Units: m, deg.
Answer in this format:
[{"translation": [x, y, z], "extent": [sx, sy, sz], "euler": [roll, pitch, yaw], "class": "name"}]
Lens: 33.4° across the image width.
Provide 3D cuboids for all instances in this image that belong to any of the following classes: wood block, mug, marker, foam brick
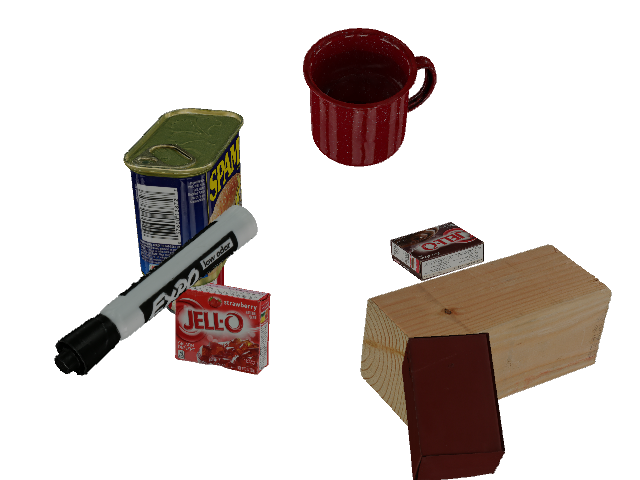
[{"translation": [0.149, 0.083, 0.966], "extent": [0.205, 0.090, 0.091], "euler": [-15, 36, -26], "class": "wood block"}, {"translation": [0.043, -0.121, 0.898], "extent": [0.117, 0.093, 0.081], "euler": [-21, -34, -14], "class": "mug"}, {"translation": [-0.074, 0.022, 0.491], "extent": [0.020, 0.020, 0.120], "euler": [0, 32, 46], "class": "marker"}, {"translation": [0.080, 0.102, 0.657], "extent": [0.051, 0.078, 0.053], "euler": [-3, -27, -2], "class": "foam brick"}]

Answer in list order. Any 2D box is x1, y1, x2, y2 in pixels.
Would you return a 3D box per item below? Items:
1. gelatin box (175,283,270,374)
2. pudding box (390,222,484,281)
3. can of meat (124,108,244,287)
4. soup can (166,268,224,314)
[{"translation": [-0.093, 0.080, 0.998], "extent": [0.089, 0.073, 0.030], "euler": [9, 18, 19], "class": "gelatin box"}, {"translation": [0.175, 0.015, 1.597], "extent": [0.113, 0.039, 0.090], "euler": [-18, 27, -21], "class": "pudding box"}, {"translation": [-0.085, -0.029, 0.697], "extent": [0.057, 0.084, 0.102], "euler": [5, 28, 10], "class": "can of meat"}, {"translation": [-0.141, 0.026, 1.194], "extent": [0.068, 0.102, 0.068], "euler": [2, 25, -1], "class": "soup can"}]
